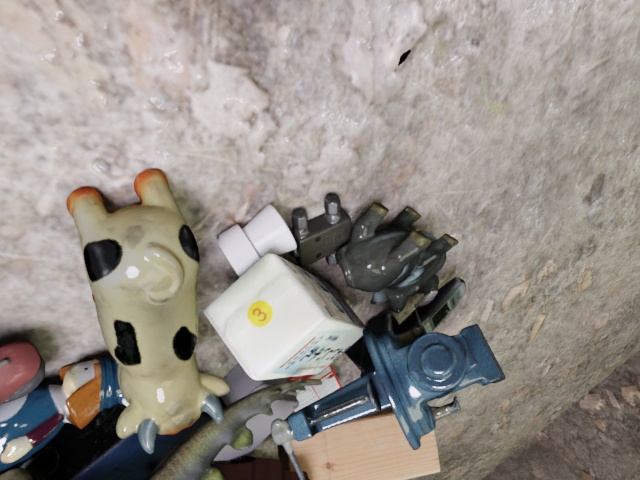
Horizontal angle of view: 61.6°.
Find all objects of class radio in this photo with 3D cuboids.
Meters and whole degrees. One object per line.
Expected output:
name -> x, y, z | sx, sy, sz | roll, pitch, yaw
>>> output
radio -> -0.211, 0.219, 0.532 | 0.229, 0.073, 0.131 | -39, 144, -3

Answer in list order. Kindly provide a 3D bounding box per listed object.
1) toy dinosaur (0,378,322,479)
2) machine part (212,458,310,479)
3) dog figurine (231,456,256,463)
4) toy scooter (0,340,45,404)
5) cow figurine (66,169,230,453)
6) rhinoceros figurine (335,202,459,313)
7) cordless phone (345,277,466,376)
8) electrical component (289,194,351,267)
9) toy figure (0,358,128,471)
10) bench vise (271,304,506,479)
toy dinosaur -> -0.182, 0.265, 0.385 | 0.471, 0.199, 0.104 | -53, 143, -24
machine part -> -0.086, 0.334, 0.640 | 0.179, 0.056, 0.179 | -3, 123, -4
dog figurine -> -0.084, 0.414, 0.776 | 0.109, 0.191, 0.219 | -14, 156, 7
toy scooter -> -0.273, 0.117, 0.334 | 0.184, 0.075, 0.135 | -30, 176, -20
cow figurine -> -0.121, 0.063, 0.394 | 0.085, 0.127, 0.194 | -15, 136, -26
rhinoceros figurine -> 0.087, 0.027, 0.570 | 0.112, 0.073, 0.190 | -59, 151, 9
cordless phone -> 0.130, 0.132, 0.736 | 0.184, 0.089, 0.146 | -41, 145, -5
electrical component -> -0.001, -0.002, 0.521 | 0.063, 0.021, 0.093 | -26, 144, -18
toy figure -> -0.219, 0.139, 0.442 | 0.154, 0.064, 0.057 | -26, 148, -22
bench vise -> 0.067, 0.153, 0.556 | 0.241, 0.129, 0.223 | -24, 171, 3
